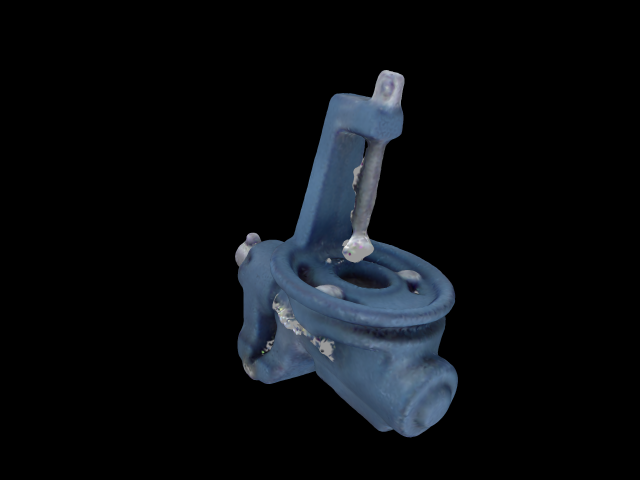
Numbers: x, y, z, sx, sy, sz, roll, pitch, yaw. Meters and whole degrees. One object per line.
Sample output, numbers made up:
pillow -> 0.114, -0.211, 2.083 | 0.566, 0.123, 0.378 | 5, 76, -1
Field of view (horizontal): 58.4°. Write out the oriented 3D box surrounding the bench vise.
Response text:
bench vise -> -0.003, 0.003, 0.390 | 0.206, 0.220, 0.122 | 6, 11, 32
